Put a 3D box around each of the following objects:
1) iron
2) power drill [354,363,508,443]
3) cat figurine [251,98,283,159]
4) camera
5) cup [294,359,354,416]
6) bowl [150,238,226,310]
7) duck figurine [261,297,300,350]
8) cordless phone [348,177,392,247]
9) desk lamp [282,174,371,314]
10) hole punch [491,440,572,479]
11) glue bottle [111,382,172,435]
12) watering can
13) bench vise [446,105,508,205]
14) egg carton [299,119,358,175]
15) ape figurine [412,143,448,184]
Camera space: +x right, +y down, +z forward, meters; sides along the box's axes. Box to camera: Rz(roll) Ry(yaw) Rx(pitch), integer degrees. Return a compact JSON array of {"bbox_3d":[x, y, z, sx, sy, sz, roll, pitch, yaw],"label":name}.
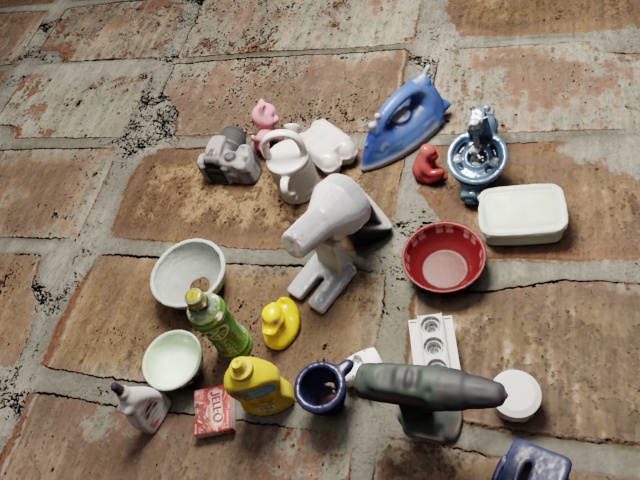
[{"bbox_3d":[0.176,-0.278,1.299,0.258,0.142,0.118,-43,57,-14],"label":"iron"},{"bbox_3d":[0.175,0.253,0.907,0.229,0.209,0.075,5,59,18],"label":"power drill"},{"bbox_3d":[-0.139,-0.279,1.400,0.067,0.118,0.128,9,60,21],"label":"cat figurine"},{"bbox_3d":[-0.215,-0.216,1.389,0.143,0.101,0.137,5,59,18],"label":"camera"},{"bbox_3d":[0.018,0.264,1.012,0.118,0.095,0.091,-39,56,-12],"label":"cup"},{"bbox_3d":[-0.269,0.084,1.221,0.167,0.075,0.167,-7,56,11],"label":"bowl"},{"bbox_3d":[-0.084,0.152,1.119,0.077,0.086,0.104,7,59,19],"label":"duck figurine"},{"bbox_3d":[0.072,-0.087,1.174,0.094,0.185,0.147,-33,55,-8],"label":"cordless phone"},{"bbox_3d":[0.010,0.004,1.113,0.117,0.214,0.203,27,68,29],"label":"desk lamp"},{"bbox_3d":[0.316,0.366,0.866,0.100,0.091,0.109,22,65,27],"label":"hole punch"},{"bbox_3d":[-0.332,0.294,1.039,0.037,0.173,0.078,13,62,23],"label":"glue bottle"},{"bbox_3d":[-0.070,-0.181,1.269,0.101,0.194,0.172,-21,54,2],"label":"watering can"},{"bbox_3d":[0.314,-0.209,1.167,0.121,0.220,0.207,-7,56,11],"label":"bench vise"},{"bbox_3d":[0.013,-0.218,1.347,0.107,0.069,0.150,-41,57,-13],"label":"egg carton"},{"bbox_3d":[0.236,-0.171,1.242,0.076,0.092,0.078,-4,56,13],"label":"ape figurine"}]
